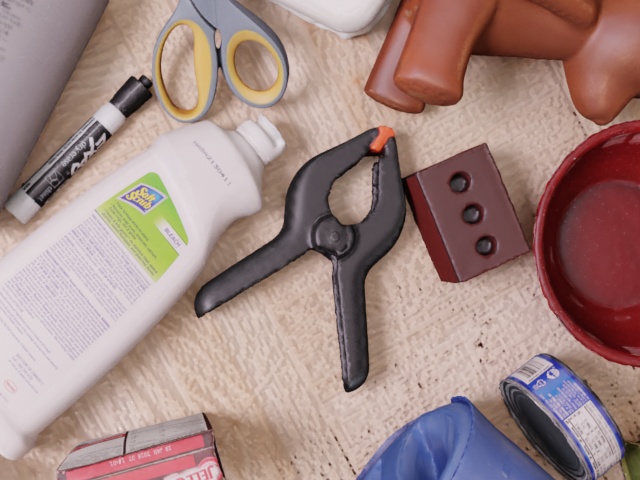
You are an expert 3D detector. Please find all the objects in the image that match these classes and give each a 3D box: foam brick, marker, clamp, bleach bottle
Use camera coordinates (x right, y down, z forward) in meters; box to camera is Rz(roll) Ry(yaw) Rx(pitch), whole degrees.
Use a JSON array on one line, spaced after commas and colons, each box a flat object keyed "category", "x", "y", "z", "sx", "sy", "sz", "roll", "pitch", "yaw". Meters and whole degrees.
[{"category": "foam brick", "x": 0.093, "y": -0.016, "z": 0.696, "sx": 0.053, "sy": 0.051, "sz": 0.078, "roll": -24, "pitch": 93, "yaw": -8}, {"category": "marker", "x": -0.151, "y": -0.059, "z": 0.677, "sx": 0.020, "sy": 0.020, "sz": 0.121, "roll": 44, "pitch": 83, "yaw": -6}, {"category": "clamp", "x": -0.005, "y": 0.001, "z": 0.688, "sx": 0.120, "sy": 0.039, "sz": 0.171, "roll": 20, "pitch": 80, "yaw": -12}, {"category": "bleach bottle", "x": -0.120, "y": 0.016, "z": 0.660, "sx": 0.250, "sy": 0.068, "sz": 0.102, "roll": -40, "pitch": 95, "yaw": -9}]

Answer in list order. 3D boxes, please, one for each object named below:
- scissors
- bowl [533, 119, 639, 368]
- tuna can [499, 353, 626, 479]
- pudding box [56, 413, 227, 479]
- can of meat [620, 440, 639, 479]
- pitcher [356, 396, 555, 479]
[{"category": "scissors", "x": -0.056, "y": -0.159, "z": 0.640, "sx": 0.096, "sy": 0.016, "sz": 0.202, "roll": 12, "pitch": 121, "yaw": -2}, {"category": "bowl", "x": 0.210, "y": 0.003, "z": 0.711, "sx": 0.162, "sy": 0.055, "sz": 0.162, "roll": 0, "pitch": 89, "yaw": -9}, {"category": "tuna can", "x": 0.156, "y": 0.115, "z": 0.687, "sx": 0.033, "sy": 0.086, "sz": 0.086, "roll": -36, "pitch": 94, "yaw": -10}, {"category": "pudding box", "x": -0.104, "y": 0.135, "z": 0.633, "sx": 0.090, "sy": 0.113, "sz": 0.039, "roll": -13, "pitch": 89, "yaw": -8}, {"category": "can of meat", "x": 0.260, "y": 0.173, "z": 0.717, "sx": 0.084, "sy": 0.057, "sz": 0.102, "roll": -16, "pitch": 92, "yaw": -12}, {"category": "pitcher", "x": 0.129, "y": 0.225, "z": 0.657, "sx": 0.242, "sy": 0.145, "sz": 0.149, "roll": 39, "pitch": 90, "yaw": -9}]
